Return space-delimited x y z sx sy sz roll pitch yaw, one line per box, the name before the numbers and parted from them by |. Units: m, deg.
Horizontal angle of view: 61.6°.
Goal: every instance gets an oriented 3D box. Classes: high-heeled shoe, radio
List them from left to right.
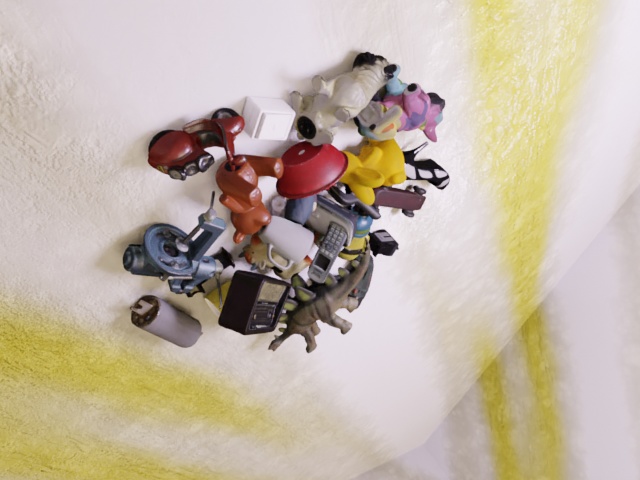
radio | -0.144 0.144 1.229 0.229 0.073 0.131 31 78 -74
high-heeled shoe | 0.248 -0.158 1.391 0.145 0.086 0.248 -38 142 5

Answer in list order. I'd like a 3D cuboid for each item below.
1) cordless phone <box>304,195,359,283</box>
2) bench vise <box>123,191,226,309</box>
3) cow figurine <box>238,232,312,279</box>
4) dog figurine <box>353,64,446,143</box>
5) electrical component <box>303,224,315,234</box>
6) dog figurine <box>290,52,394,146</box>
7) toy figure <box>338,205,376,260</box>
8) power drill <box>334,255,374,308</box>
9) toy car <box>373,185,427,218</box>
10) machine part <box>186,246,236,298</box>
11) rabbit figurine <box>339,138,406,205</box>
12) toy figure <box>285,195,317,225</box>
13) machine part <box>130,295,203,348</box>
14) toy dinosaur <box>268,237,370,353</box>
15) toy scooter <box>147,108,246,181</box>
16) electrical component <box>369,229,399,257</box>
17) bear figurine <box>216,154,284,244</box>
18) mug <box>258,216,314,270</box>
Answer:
cordless phone | -0.003 -0.004 1.252 0.184 0.147 0.088 -63 164 13
bench vise | -0.257 0.022 1.067 0.223 0.129 0.240 22 130 -36
cow figurine | -0.108 0.034 1.272 0.127 0.086 0.194 -45 147 -4
dog figurine | 0.186 -0.268 1.186 0.191 0.109 0.219 -46 148 7
electrical component | -0.014 -0.033 1.332 0.063 0.021 0.093 -32 147 -11
dog figurine | 0.045 -0.278 1.064 0.172 0.121 0.190 -18 -163 49
toy figure | 0.086 -0.026 1.385 0.089 0.082 0.180 -8 141 -21
power drill | 0.063 0.144 1.555 0.207 0.086 0.231 -9 135 -31
toy car | 0.202 -0.111 1.421 0.202 0.053 0.089 2 118 -40
machine part | -0.257 0.074 1.214 0.139 0.039 0.084 -35 137 -4
rabbit figurine | 0.097 -0.157 1.209 0.173 0.162 0.121 -1 145 -19
toy figure | -0.032 -0.112 1.176 0.064 0.058 0.154 25 84 -36
machine part | -0.346 0.188 1.222 0.079 0.079 0.243 -40 147 0
toy dinosaur | 0.001 0.161 1.396 0.198 0.105 0.471 36 121 -22
toy scooter | -0.199 -0.153 0.925 0.184 0.135 0.075 -29 146 -13
electrical component | 0.185 0.009 1.520 0.119 0.075 0.047 -1 131 -37
bear figurine | -0.136 -0.074 1.082 0.120 0.132 0.195 -54 148 -32
mug | -0.084 0.004 1.168 0.107 0.081 0.109 34 70 -19
